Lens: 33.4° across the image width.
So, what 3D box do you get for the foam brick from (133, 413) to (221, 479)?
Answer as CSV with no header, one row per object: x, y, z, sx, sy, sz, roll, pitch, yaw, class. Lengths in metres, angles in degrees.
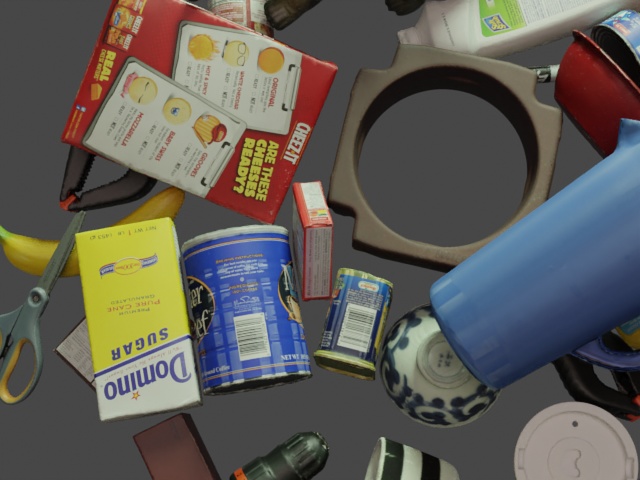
-0.132,0.207,0.996,0.053,0.051,0.078,-26,78,-3,foam brick

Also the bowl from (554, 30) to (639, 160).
0.267,-0.116,0.989,0.055,0.162,0.162,-40,79,11,bowl

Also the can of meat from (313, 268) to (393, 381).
0.033,0.079,0.986,0.057,0.102,0.084,14,78,6,can of meat

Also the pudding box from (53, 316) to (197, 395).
-0.185,0.097,1.029,0.090,0.039,0.113,42,82,11,pudding box

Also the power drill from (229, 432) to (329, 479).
-0.029,0.288,0.953,0.184,0.057,0.187,-37,90,-2,power drill

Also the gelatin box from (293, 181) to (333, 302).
-0.007,0.001,0.997,0.030,0.089,0.073,-5,36,-7,gelatin box

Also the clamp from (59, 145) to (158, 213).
-0.186,-0.113,1.068,0.210,0.036,0.164,-38,87,-2,clamp

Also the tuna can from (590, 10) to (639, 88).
0.300,-0.178,1.028,0.033,0.086,0.086,-32,78,-5,tuna can

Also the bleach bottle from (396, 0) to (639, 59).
0.197,-0.239,1.061,0.251,0.068,0.102,-18,77,2,bleach bottle

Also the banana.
-0.223,-0.001,1.042,0.198,0.037,0.069,-11,114,0,banana

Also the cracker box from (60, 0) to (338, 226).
-0.113,-0.131,1.007,0.213,0.072,0.164,22,102,-8,cracker box

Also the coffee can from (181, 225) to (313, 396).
-0.068,0.067,0.994,0.103,0.103,0.140,-10,78,1,coffee can

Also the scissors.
-0.290,0.058,1.030,0.096,0.016,0.202,15,95,15,scissors

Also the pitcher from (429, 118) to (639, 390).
0.223,0.030,0.890,0.243,0.144,0.149,-35,39,15,pitcher

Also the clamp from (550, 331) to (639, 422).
0.246,0.092,0.998,0.171,0.039,0.120,41,69,1,clamp

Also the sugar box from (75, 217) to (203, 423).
-0.168,0.074,0.988,0.093,0.048,0.176,-11,77,-1,sugar box

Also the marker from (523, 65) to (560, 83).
0.210,-0.165,1.065,0.121,0.020,0.020,-3,78,3,marker

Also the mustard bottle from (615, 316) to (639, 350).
0.297,0.042,0.968,0.058,0.096,0.192,-6,66,-32,mustard bottle

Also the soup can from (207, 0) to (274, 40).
-0.080,-0.231,1.073,0.068,0.068,0.102,-2,78,3,soup can
